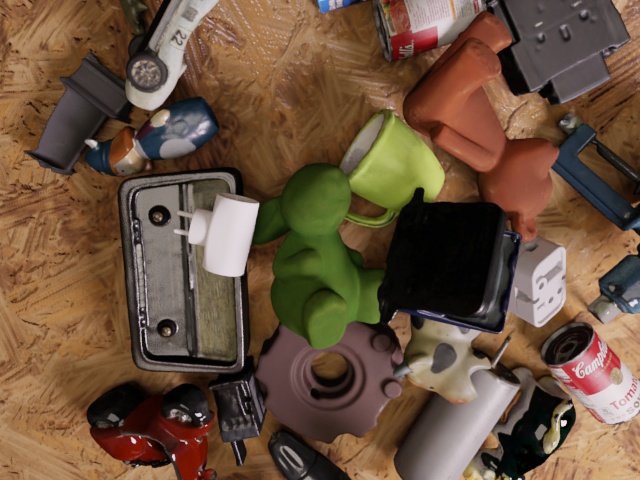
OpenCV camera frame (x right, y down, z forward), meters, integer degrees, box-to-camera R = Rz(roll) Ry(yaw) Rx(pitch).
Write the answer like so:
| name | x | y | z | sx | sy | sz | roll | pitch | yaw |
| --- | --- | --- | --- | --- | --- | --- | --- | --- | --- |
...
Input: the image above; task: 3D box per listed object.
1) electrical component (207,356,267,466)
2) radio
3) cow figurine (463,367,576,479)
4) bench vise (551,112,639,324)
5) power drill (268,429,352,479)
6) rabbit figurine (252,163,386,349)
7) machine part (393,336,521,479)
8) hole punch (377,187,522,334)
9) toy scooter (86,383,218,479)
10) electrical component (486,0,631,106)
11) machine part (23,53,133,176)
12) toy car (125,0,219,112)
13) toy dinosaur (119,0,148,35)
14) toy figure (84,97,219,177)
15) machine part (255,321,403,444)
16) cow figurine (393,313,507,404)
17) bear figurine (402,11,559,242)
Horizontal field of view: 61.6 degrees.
| name | x | y | z | sx | sy | sz | roll | pitch | yaw |
| --- | --- | --- | --- | --- | --- | --- | --- | --- | --- |
| electrical component | -0.093 | 0.210 | 0.648 | 0.048 | 0.075 | 0.119 | -14 | 95 | 5 |
| radio | -0.151 | 0.033 | 0.616 | 0.131 | 0.073 | 0.229 | -1 | 99 | 0 |
| cow figurine | 0.233 | 0.240 | 0.628 | 0.068 | 0.098 | 0.167 | 25 | 100 | -9 |
| bench vise | 0.332 | -0.033 | 0.569 | 0.241 | 0.129 | 0.223 | 48 | 110 | 14 |
| power drill | 0.054 | 0.314 | 0.610 | 0.207 | 0.086 | 0.232 | -17 | 112 | 48 |
| rabbit figurine | -0.001 | -0.002 | 0.563 | 0.121 | 0.159 | 0.170 | -15 | 115 | -32 |
| machine part | 0.160 | 0.216 | 0.637 | 0.079 | 0.079 | 0.243 | 27 | 101 | -3 |
| hole punch | 0.130 | 0.026 | 0.524 | 0.116 | 0.092 | 0.142 | 6 | 77 | 40 |
| toy scooter | -0.190 | 0.240 | 0.644 | 0.184 | 0.075 | 0.135 | -12 | 111 | 27 |
| electrical component | 0.247 | -0.214 | 0.563 | 0.115 | 0.058 | 0.134 | -29 | 98 | 9 |
| machine part | -0.272 | -0.134 | 0.610 | 0.084 | 0.039 | 0.139 | 39 | 98 | -10 |
| toy car | -0.144 | -0.226 | 0.546 | 0.056 | 0.074 | 0.201 | 24 | 116 | -31 |
| toy dinosaur | -0.157 | -0.432 | 0.518 | 0.198 | 0.105 | 0.470 | 21 | 112 | -6 |
| toy figure | -0.190 | -0.109 | 0.595 | 0.154 | 0.058 | 0.064 | -24 | 130 | 6 |
| machine part | 0.010 | 0.154 | 0.643 | 0.179 | 0.056 | 0.179 | 1 | 101 | 4 |
| cow figurine | 0.132 | 0.078 | 0.585 | 0.127 | 0.085 | 0.195 | -15 | 75 | 11 |
| bear figurine | 0.182 | -0.105 | 0.540 | 0.196 | 0.120 | 0.132 | 41 | 135 | -5 |
